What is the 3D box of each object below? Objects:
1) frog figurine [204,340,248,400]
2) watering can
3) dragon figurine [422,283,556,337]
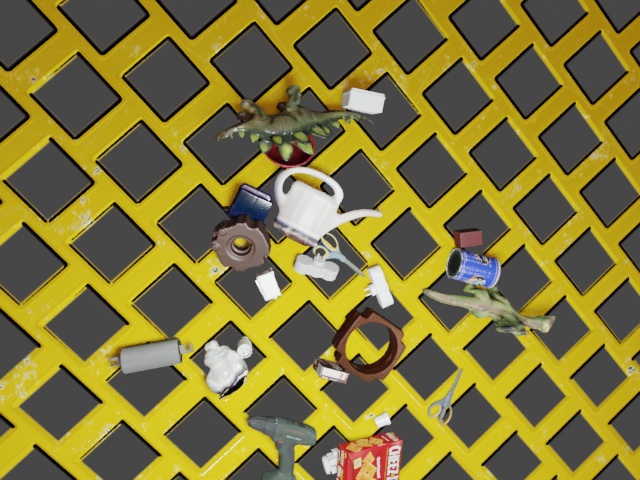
[{"bbox_3d":[-0.301,0.390,1.581,0.161,0.122,0.137,44,98,23],"label":"frog figurine"},{"bbox_3d":[0.005,-0.079,1.573,0.346,0.104,0.224,28,91,-11],"label":"watering can"},{"bbox_3d":[0.551,0.232,1.640,0.410,0.245,0.121,7,101,-13],"label":"dragon figurine"}]
